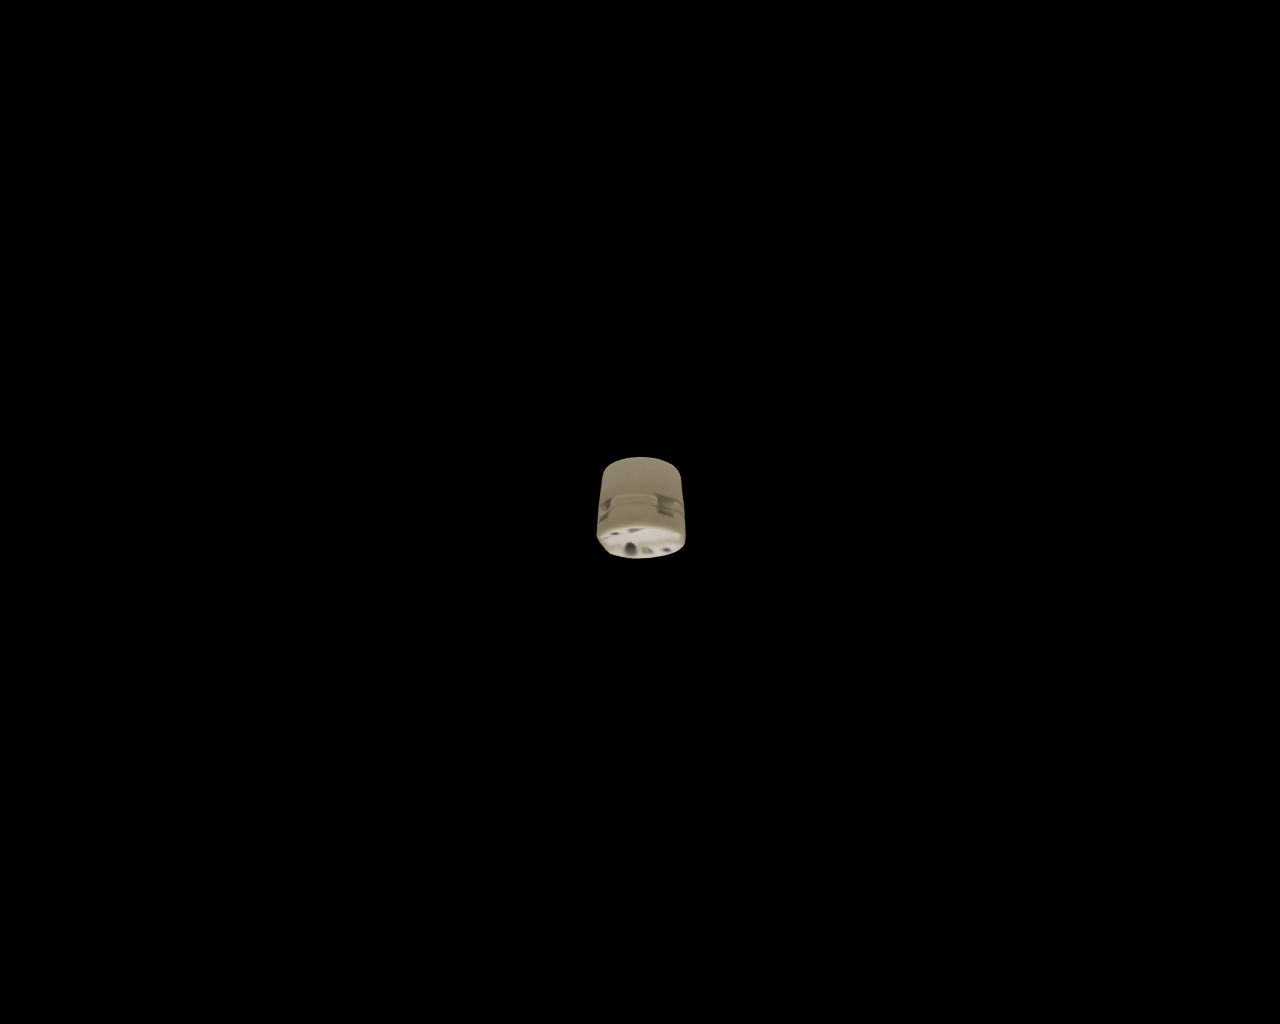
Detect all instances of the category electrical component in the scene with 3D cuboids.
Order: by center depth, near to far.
[{"bbox_3d":[0.001,-0.003,0.650,0.055,0.047,0.055,0,-25,0],"label":"electrical component"}]
